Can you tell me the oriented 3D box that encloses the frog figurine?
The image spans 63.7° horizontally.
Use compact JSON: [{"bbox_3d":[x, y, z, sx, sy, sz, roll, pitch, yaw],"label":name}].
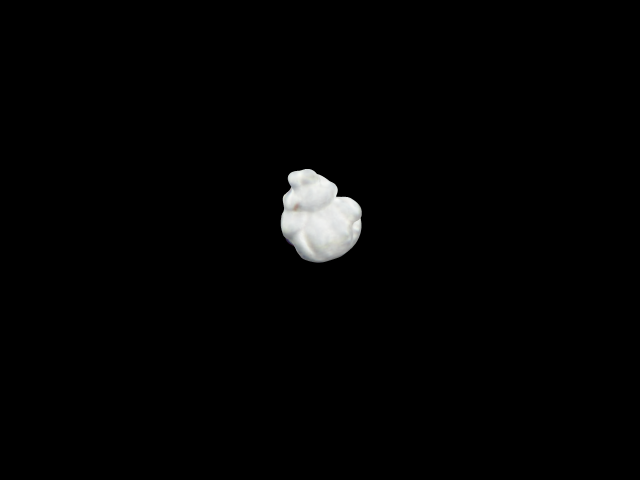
[{"bbox_3d":[0.003,-0.043,0.850,0.137,0.125,0.155,-6,-38,-4],"label":"frog figurine"}]
